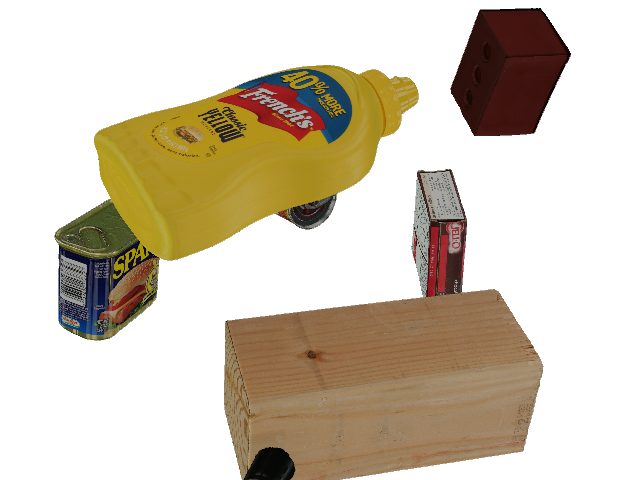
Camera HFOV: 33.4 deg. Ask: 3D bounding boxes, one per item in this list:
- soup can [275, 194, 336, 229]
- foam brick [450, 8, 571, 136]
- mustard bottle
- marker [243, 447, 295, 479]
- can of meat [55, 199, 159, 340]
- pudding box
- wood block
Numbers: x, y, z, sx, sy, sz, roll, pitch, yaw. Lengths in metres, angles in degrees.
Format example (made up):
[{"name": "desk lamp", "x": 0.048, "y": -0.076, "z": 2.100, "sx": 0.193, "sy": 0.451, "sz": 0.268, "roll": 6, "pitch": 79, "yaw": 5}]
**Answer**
[{"name": "soup can", "x": -0.039, "y": -0.060, "z": 1.213, "sx": 0.068, "sy": 0.068, "sz": 0.102, "roll": 0, "pitch": 19, "yaw": -41}, {"name": "foam brick", "x": 0.133, "y": -0.119, "z": 0.761, "sx": 0.051, "sy": 0.053, "sz": 0.078, "roll": -7, "pitch": -39, "yaw": -19}, {"name": "mustard bottle", "x": -0.026, "y": -0.057, "z": 0.618, "sx": 0.191, "sy": 0.058, "sz": 0.096, "roll": -22, "pitch": 44, "yaw": -23}, {"name": "marker", "x": -0.037, "y": 0.119, "z": 0.418, "sx": 0.020, "sy": 0.020, "sz": 0.121, "roll": 0, "pitch": 23, "yaw": 20}, {"name": "can of meat", "x": -0.174, "y": 0.023, "z": 0.887, "sx": 0.057, "sy": 0.084, "sz": 0.102, "roll": 18, "pitch": 29, "yaw": 18}, {"name": "pudding box", "x": 0.112, "y": -0.005, "z": 1.010, "sx": 0.039, "sy": 0.090, "sz": 0.113, "roll": 0, "pitch": 28, "yaw": -3}, {"name": "wood block", "x": 0.040, "y": 0.104, "z": 0.763, "sx": 0.206, "sy": 0.090, "sz": 0.091, "roll": -5, "pitch": 36, "yaw": -13}]
